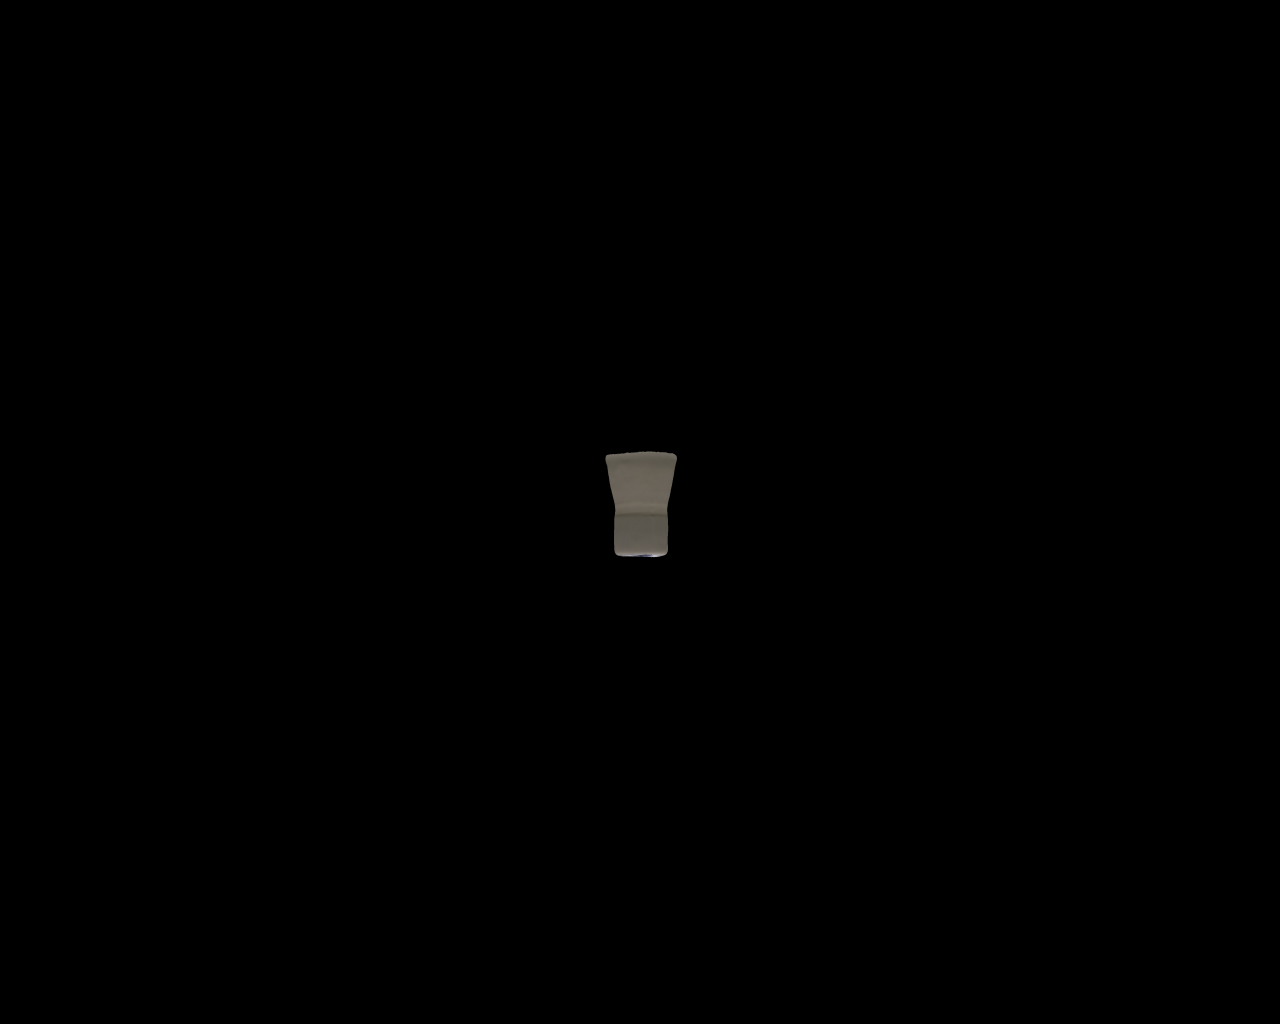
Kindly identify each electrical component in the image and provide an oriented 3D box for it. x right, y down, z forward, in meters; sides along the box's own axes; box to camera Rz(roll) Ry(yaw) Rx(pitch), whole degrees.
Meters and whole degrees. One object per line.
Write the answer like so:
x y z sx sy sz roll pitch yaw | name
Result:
0.001 -0.003 0.650 0.044 0.065 0.044 0 -4 0 | electrical component
